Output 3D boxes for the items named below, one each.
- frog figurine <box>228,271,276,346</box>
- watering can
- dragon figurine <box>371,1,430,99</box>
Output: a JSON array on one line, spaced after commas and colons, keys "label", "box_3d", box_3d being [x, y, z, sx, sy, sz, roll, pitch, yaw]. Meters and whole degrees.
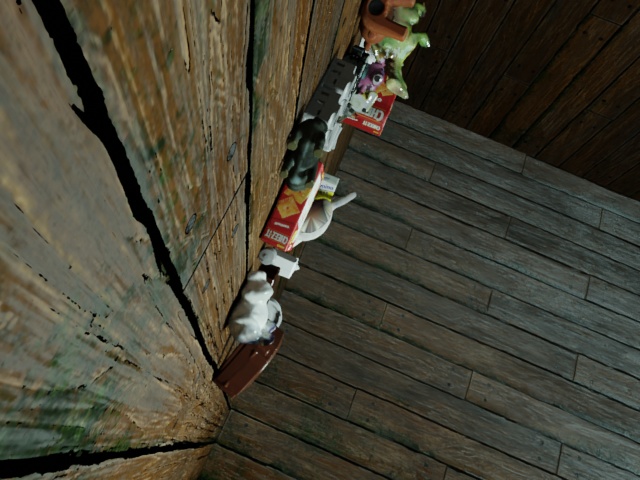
[{"label": "frog figurine", "box_3d": [-0.164, 0.157, 1.209, 0.139, 0.122, 0.158, -43, 121, -66]}, {"label": "watering can", "box_3d": [0.006, -0.095, 1.879, 0.350, 0.104, 0.222, -41, 172, -11]}, {"label": "dragon figurine", "box_3d": [0.206, -0.605, 1.454, 0.246, 0.122, 0.406, -33, 114, -52]}]
